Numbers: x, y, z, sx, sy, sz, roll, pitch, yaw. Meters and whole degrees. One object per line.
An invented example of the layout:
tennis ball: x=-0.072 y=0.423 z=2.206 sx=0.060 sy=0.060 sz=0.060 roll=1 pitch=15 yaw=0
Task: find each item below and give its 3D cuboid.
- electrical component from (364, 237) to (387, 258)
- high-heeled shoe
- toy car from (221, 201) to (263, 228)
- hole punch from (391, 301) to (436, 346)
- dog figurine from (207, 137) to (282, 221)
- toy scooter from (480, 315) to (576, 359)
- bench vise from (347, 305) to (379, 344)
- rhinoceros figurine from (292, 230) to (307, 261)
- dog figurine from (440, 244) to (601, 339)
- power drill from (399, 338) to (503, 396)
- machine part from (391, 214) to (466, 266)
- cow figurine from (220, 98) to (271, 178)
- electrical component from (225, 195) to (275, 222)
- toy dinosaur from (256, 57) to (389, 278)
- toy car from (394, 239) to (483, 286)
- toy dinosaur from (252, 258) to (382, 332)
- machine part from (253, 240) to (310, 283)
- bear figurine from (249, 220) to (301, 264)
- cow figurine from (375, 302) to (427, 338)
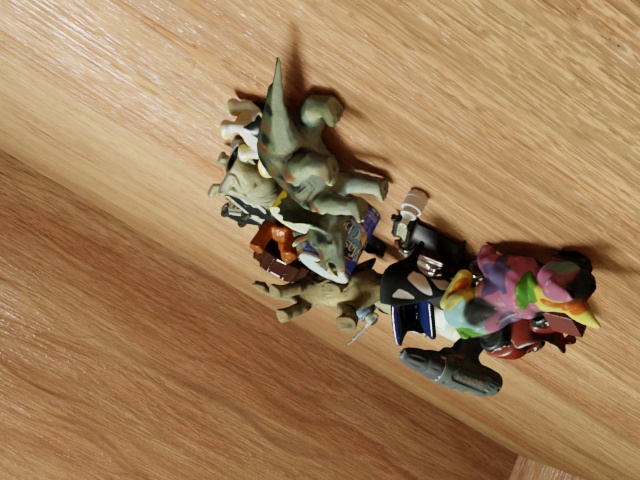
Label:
electrical component: x=0.112 y=0.012 z=1.154 sx=0.094 sy=0.021 sz=0.063 roll=35 pitch=163 yaw=-27
high-heeled shoe: x=0.192 y=0.114 z=0.942 sx=0.086 sy=0.145 sz=0.248 roll=-1 pitch=138 yaw=48
toy car: x=-0.189 y=-0.066 z=1.385 sx=0.073 sy=0.056 sz=0.202 roll=33 pitch=167 yaw=-34
hole punch: x=0.192 y=0.160 z=1.185 sx=0.116 sy=0.092 sz=0.142 roll=-121 pitch=18 yaw=-71
dog figurine: x=-0.101 y=-0.110 z=1.053 sx=0.190 sy=0.121 sz=0.172 roll=21 pitch=172 yaw=-24
toy scooter: x=0.412 y=0.187 z=1.039 sx=0.135 sy=0.075 sz=0.184 roll=25 pitch=139 yaw=-26
bench vise: x=0.050 y=0.124 z=1.357 sx=0.224 sy=0.129 sz=0.240 roll=60 pitch=-171 yaw=30
rhinoceros figurine: x=-0.002 y=-0.004 z=1.172 sx=0.112 sy=0.073 sz=0.190 roll=-16 pitch=162 yaw=4
dog figurine: x=0.303 y=0.091 z=0.806 sx=0.108 sy=0.191 sz=0.219 roll=42 pitch=176 yaw=-19
power drill: x=0.293 y=0.206 z=1.112 sx=0.232 sy=0.207 sz=0.086 roll=30 pitch=158 yaw=-11
machine part: x=0.190 y=-0.001 z=0.959 sx=0.139 sy=0.039 sz=0.084 roll=26 pitch=156 yaw=18
cow figurine: x=-0.086 y=-0.161 z=0.892 sx=0.098 sy=0.068 sz=0.167 roll=7 pitch=157 yaw=26
electrical component: x=-0.145 y=-0.096 z=1.208 sx=0.134 sy=0.058 sz=0.114 roll=13 pitch=159 yaw=45
toy dinosaur: x=-0.026 y=-0.111 z=0.820 sx=0.192 sy=0.131 sz=0.404 roll=2 pitch=142 yaw=33
toy car: x=0.230 y=0.048 z=1.013 sx=0.202 sy=0.053 sz=0.089 roll=20 pitch=165 yaw=25
toy dinosaur: x=0.064 y=0.101 z=1.128 sx=0.472 sy=0.198 sz=0.105 roll=2 pitch=111 yaw=28
machine part: x=-0.095 y=0.051 z=1.435 sx=0.179 sy=0.056 sz=0.179 roll=27 pitch=-162 yaw=-9
bear figurine: x=-0.084 y=0.012 z=1.309 sx=0.120 sy=0.132 sz=0.195 roll=14 pitch=155 yaw=12
cow figurine: x=0.229 y=0.174 z=1.345 sx=0.195 sy=0.085 sz=0.127 roll=17 pitch=154 yaw=29
